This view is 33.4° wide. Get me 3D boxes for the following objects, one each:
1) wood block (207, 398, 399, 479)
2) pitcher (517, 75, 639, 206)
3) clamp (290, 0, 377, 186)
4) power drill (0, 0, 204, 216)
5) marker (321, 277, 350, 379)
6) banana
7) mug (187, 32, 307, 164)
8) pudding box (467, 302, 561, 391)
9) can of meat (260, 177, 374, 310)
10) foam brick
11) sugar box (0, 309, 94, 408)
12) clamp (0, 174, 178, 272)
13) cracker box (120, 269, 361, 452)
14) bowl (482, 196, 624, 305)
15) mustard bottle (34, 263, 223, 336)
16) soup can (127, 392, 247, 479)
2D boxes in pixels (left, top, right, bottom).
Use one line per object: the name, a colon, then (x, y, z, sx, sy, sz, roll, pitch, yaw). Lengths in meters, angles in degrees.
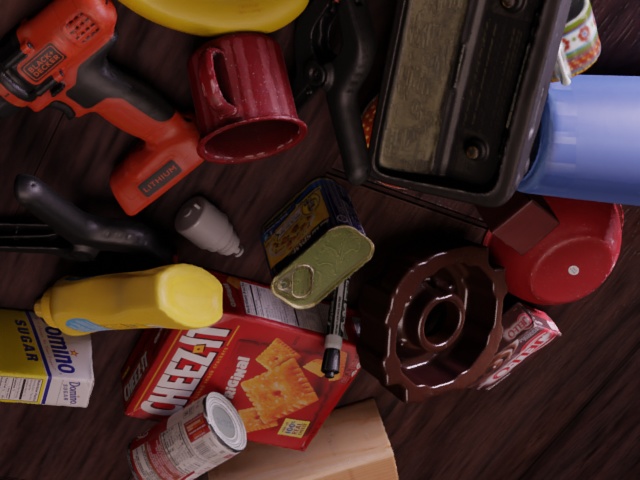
wood block: (-0.020, 0.269, 1.230, 0.206, 0.090, 0.091, -15, 130, -3)
pitcher: (0.292, -0.088, 1.005, 0.242, 0.145, 0.149, 2, 117, -16)
clamp: (0.013, -0.132, 0.901, 0.039, 0.120, 0.172, -30, 146, -49)
power drill: (-0.200, -0.101, 0.892, 0.185, 0.057, 0.187, -35, 130, 17)
marker: (0.016, 0.080, 1.069, 0.020, 0.121, 0.020, 6, 155, 3)
banana: (-0.093, -0.198, 0.860, 0.197, 0.037, 0.070, 0, 111, -18)
mug: (-0.069, -0.120, 0.873, 0.093, 0.081, 0.117, -18, 164, 20)
pudding box: (0.203, 0.120, 1.186, 0.114, 0.039, 0.089, -39, 151, 18)
can of meat: (-0.007, 0.001, 1.015, 0.102, 0.084, 0.057, -41, 128, 18)
foam brick: (0.188, -0.034, 1.047, 0.051, 0.078, 0.053, -43, 127, 18)
sugar box: (-0.306, 0.107, 1.011, 0.176, 0.093, 0.048, 5, 127, -21)
clamp: (-0.224, -0.001, 0.962, 0.165, 0.036, 0.209, -16, 154, 41)
cracker box: (-0.076, 0.128, 1.108, 0.213, 0.072, 0.164, 16, 122, -26)
bowl: (0.254, 0.016, 1.122, 0.162, 0.055, 0.162, -8, 131, -10)
mustard bottle: (-0.191, 0.058, 0.988, 0.192, 0.058, 0.096, -6, 170, 31)
soup can: (-0.133, 0.205, 1.066, 0.102, 0.068, 0.068, -33, 130, 17)
